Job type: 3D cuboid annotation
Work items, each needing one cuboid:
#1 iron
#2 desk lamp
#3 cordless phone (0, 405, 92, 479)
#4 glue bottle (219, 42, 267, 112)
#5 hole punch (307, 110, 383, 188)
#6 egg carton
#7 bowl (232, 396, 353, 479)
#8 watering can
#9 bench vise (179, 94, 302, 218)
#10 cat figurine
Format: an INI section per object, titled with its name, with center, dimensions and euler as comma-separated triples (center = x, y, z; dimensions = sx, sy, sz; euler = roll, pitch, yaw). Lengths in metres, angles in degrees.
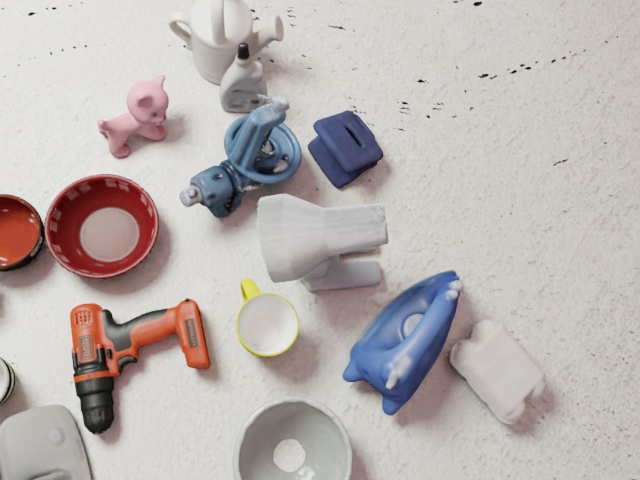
[iron]
center = 0.151, 0.129, 0.853
dimensions = 0.118, 0.141, 0.258
euler = 38, 73, 3
[desk lamp]
center = 0.008, 0.003, 0.827
dimensions = 0.203, 0.213, 0.118
euler = -5, 76, -10
[cordless phone]
center = -0.359, 0.285, 0.709
dimensions = 0.094, 0.185, 0.147
euler = -21, 79, -13
[glue bottle]
center = -0.119, -0.256, 0.897
dimensions = 0.078, 0.173, 0.037
euler = 0, 75, -9
[hole punch]
center = 0.044, -0.159, 0.940
dimensions = 0.101, 0.091, 0.108
euler = -34, 83, -16
[egg carton]
center = 0.276, 0.203, 0.891
dimensions = 0.107, 0.069, 0.150
euler = -39, 84, -16
[bowl]
center = -0.041, 0.307, 0.811
dimensions = 0.167, 0.074, 0.167
euler = 2, 75, -8
[watering can]
center = -0.147, -0.340, 0.904
dimensions = 0.173, 0.194, 0.101
euler = -16, 78, -12
[bench vise]
center = -0.103, -0.114, 0.837
dimensions = 0.121, 0.219, 0.208
euler = 35, 73, 2
[cat figurine]
center = -0.284, -0.197, 0.884
dimensions = 0.128, 0.117, 0.067
euler = -31, 82, -15
